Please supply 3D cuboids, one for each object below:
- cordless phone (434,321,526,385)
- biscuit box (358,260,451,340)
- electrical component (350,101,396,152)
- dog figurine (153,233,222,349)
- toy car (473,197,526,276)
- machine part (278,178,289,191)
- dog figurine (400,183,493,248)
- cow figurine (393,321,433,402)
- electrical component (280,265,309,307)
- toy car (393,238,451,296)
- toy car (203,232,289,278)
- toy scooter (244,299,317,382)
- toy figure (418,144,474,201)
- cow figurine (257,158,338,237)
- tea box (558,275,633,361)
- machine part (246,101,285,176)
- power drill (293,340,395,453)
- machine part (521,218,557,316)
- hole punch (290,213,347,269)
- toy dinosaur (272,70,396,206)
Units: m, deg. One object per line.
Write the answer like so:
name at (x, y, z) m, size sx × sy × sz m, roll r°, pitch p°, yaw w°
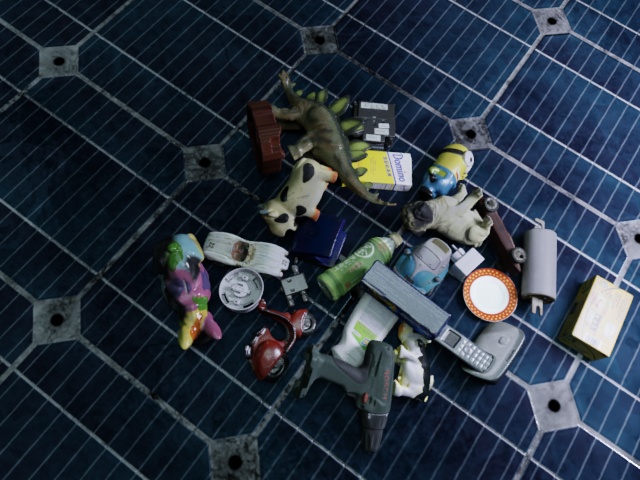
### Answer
cordless phone at (0.345, 0.220, 1.198) m, size 0.184 × 0.088 × 0.146 m, roll 36°, pitch 71°, yaw 14°
biscuit box at (0.181, 0.131, 1.159) m, size 0.203 × 0.059 × 0.063 m, roll 38°, pitch 74°, yaw 8°
electrical component at (0.136, -0.290, 1.394) m, size 0.115 × 0.058 × 0.134 m, roll 5°, pitch 69°, yaw 0°
dog figurine at (-0.279, 0.119, 1.144) m, size 0.108 × 0.191 × 0.219 m, roll -15°, pitch 55°, yaw -17°
toy car at (0.430, -0.011, 1.289) m, size 0.053 × 0.089 × 0.202 m, roll -19°, pitch 71°, yaw -19°
machine part at (-0.083, -0.091, 1.296) m, size 0.039 × 0.084 × 0.139 m, roll 28°, pitch 74°, yaw -32°
dog figurine at (0.292, -0.032, 1.271) m, size 0.191 × 0.121 × 0.172 m, roll -24°, pitch 96°, yaw -9°
cow figurine at (0.207, 0.263, 1.176) m, size 0.098 × 0.068 × 0.167 m, roll 13°, pitch 71°, yaw -5°
electrical component at (-0.061, 0.105, 1.242) m, size 0.063 × 0.021 × 0.094 m, roll -16°, pitch 71°, yaw -10°
toy car at (0.250, 0.048, 1.225) m, size 0.109 × 0.103 × 0.161 m, roll 45°, pitch 43°, yaw 14°
toy car at (-0.170, 0.034, 1.243) m, size 0.202 × 0.056 × 0.073 m, roll 14°, pitch 68°, yaw 1°
toy scooter at (-0.104, 0.206, 1.163) m, size 0.135 × 0.075 × 0.184 m, roll 39°, pitch 68°, yaw -4°
toy figure at (0.312, -0.169, 1.348) m, size 0.089 × 0.082 × 0.180 m, roll 42°, pitch 74°, yaw 11°
cow figurine at (-0.059, -0.094, 1.215) m, size 0.127 × 0.086 × 0.194 m, roll 23°, pitch 105°, yaw -17°
tea box at (0.637, 0.179, 1.241) m, size 0.098 × 0.068 × 0.169 m, roll 33°, pitch 69°, yaw 7°
machine part at (-0.134, -0.247, 1.299) m, size 0.056 × 0.179 × 0.179 m, roll -13°, pitch 70°, yaw -13°
power drill at (0.053, 0.311, 1.107) m, size 0.207 × 0.086 × 0.232 m, roll 16°, pitch 87°, yaw -6°
machine part at (0.521, 0.062, 1.275) m, size 0.079 × 0.079 × 0.243 m, roll 12°, pitch 67°, yaw 0°
hole punch at (-0.003, -0.004, 1.256) m, size 0.116 × 0.092 × 0.142 m, roll 18°, pitch 72°, yaw 7°
toy dinosaur at (0.017, -0.245, 1.313) m, size 0.199 × 0.105 × 0.471 m, roll -29°, pitch 71°, yaw 4°
